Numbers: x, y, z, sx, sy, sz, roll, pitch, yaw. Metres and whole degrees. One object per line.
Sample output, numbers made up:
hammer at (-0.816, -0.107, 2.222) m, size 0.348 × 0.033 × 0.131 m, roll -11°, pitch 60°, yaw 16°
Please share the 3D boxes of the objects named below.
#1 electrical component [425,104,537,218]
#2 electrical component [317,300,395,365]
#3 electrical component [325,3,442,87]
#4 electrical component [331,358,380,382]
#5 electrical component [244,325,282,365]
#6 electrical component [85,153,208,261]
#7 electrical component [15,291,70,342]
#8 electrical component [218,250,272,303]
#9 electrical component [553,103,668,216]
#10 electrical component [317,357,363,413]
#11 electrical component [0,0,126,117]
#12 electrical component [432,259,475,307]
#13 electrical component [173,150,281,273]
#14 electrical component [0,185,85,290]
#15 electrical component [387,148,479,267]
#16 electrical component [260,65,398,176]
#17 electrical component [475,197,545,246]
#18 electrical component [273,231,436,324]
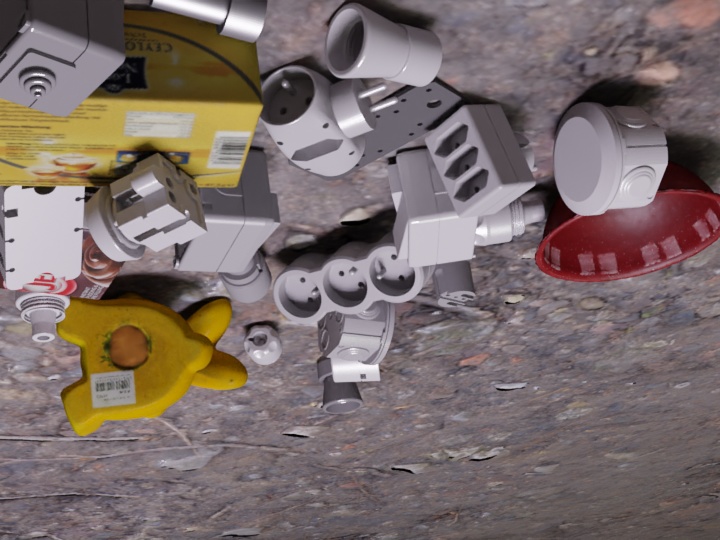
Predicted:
electrical component at (0.098, -0.079, 0.767) m, size 0.077 × 0.065 × 0.047 m, roll -9°, pitch 161°, yaw -42°
electrical component at (-0.004, 0.045, 0.977) m, size 0.051 × 0.080 × 0.080 m, roll 7°, pitch 151°, yaw -22°
electrical component at (0.017, -0.133, 0.651) m, size 0.065 × 0.044 × 0.044 m, roll 5°, pitch 152°, yaw -37°
electrical component at (-0.005, 0.087, 1.097) m, size 0.047 × 0.055 × 0.055 m, roll -6°, pitch 155°, yaw 1°
electrical component at (-0.094, 0.078, 1.068) m, size 0.035 × 0.035 × 0.061 m, roll -10°, pitch 157°, yaw 2°
electrical component at (-0.129, -0.035, 0.643) m, size 0.055 × 0.048 × 0.066 m, roll -24°, pitch 153°, yaw 15°
electrical component at (-0.257, 0.027, 0.869) m, size 0.048 × 0.062 × 0.048 m, roll -7°, pitch 155°, yaw -3°
electrical component at (-0.098, -0.003, 0.888) m, size 0.040 × 0.040 × 0.078 m, roll -10°, pitch 155°, yaw 2°
electrical component at (0.178, -0.080, 0.773) m, size 0.051 × 0.080 × 0.080 m, roll -5°, pitch 155°, yaw -21°
electrical component at (-0.022, 0.122, 1.161) m, size 0.045 × 0.055 × 0.045 m, roll -8°, pitch 155°, yaw -4°
electrical component at (-0.155, -0.124, 0.543) m, size 0.061 × 0.096 × 0.062 m, roll 15°, pitch 145°, yaw -42°
electrical component at (0.082, 0.005, 0.959) m, size 0.040 × 0.046 × 0.040 m, roll -7°, pitch 155°, yaw -4°
electrical component at (-0.101, -0.039, 0.783) m, size 0.061 × 0.061 × 0.096 m, roll 2°, pitch 153°, yaw -23°
electrical component at (-0.213, -0.041, 0.701) m, size 0.050 × 0.055 × 0.089 m, roll -12°, pitch 139°, yaw -27°
electrical component at (0.055, -0.045, 0.825) m, size 0.061 × 0.061 × 0.096 m, roll -9°, pitch 155°, yaw -2°
electrical component at (-0.015, -0.102, 0.701) m, size 0.079 × 0.043 × 0.077 m, roll -18°, pitch 154°, yaw 18°
electrical component at (0.118, -0.044, 0.870) m, size 0.062 × 0.043 × 0.043 m, roll -9°, pitch 155°, yaw -3°
electrical component at (0.000, 0.000, 0.914) m, size 0.138 × 0.052 × 0.073 m, roll -14°, pitch -165°, yaw 25°
